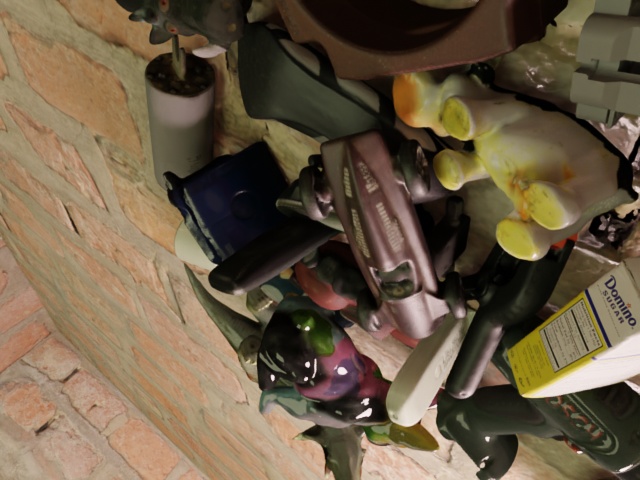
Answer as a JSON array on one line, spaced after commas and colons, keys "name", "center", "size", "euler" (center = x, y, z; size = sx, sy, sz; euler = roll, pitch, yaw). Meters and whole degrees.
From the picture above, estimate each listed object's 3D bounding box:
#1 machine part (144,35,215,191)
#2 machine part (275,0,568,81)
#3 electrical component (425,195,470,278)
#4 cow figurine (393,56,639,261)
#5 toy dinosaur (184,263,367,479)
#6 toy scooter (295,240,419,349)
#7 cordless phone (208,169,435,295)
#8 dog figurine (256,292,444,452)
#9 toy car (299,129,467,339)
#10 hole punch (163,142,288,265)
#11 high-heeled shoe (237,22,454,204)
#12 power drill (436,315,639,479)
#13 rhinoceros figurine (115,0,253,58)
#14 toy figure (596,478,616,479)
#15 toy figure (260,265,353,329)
[{"name": "machine part", "center": [-0.166, -0.133, 0.648], "size": [0.079, 0.079, 0.243], "euler": [40, 145, 16]}, {"name": "machine part", "center": [0.050, -0.204, 0.306], "size": [0.201, 0.087, 0.201], "euler": [8, 131, 47]}, {"name": "electrical component", "center": [0.106, 0.007, 0.474], "size": [0.021, 0.063, 0.093], "euler": [29, 141, 30]}, {"name": "cow figurine", "center": [0.125, -0.073, 0.359], "size": [0.167, 0.098, 0.068], "euler": [55, 158, 28]}, {"name": "toy dinosaur", "center": [-0.052, 0.196, 0.811], "size": [0.405, 0.131, 0.192], "euler": [42, 146, 17]}, {"name": "toy scooter", "center": [0.043, 0.054, 0.559], "size": [0.184, 0.075, 0.135], "euler": [34, 177, 16]}, {"name": "cordless phone", "center": [0.000, -0.001, 0.484], "size": [0.147, 0.184, 0.088], "euler": [15, 130, 42]}, {"name": "dog figurine", "center": [0.045, 0.166, 0.634], "size": [0.219, 0.108, 0.191], "euler": [14, 131, 12]}, {"name": "toy car", "center": [0.052, 0.008, 0.403], "size": [0.089, 0.053, 0.201], "euler": [-9, 134, 20]}, {"name": "hole punch", "center": [-0.096, -0.043, 0.629], "size": [0.092, 0.116, 0.142], "euler": [-7, 119, 44]}, {"name": "high-heeled shoe", "center": [0.020, -0.123, 0.473], "size": [0.249, 0.145, 0.086], "euler": [63, 144, 36]}, {"name": "power drill", "center": [0.217, 0.183, 0.508], "size": [0.232, 0.086, 0.207], "euler": [48, 152, 5]}, {"name": "rhinoceros figurine", "center": [-0.125, -0.222, 0.476], "size": [0.191, 0.112, 0.073], "euler": [35, 144, 36]}, {"name": "toy figure", "center": [0.281, 0.310, 0.562], "size": [0.089, 0.082, 0.180], "euler": [37, 148, 16]}, {"name": "toy figure", "center": [-0.023, 0.072, 0.710], "size": [0.155, 0.058, 0.064], "euler": [37, -175, 16]}]
